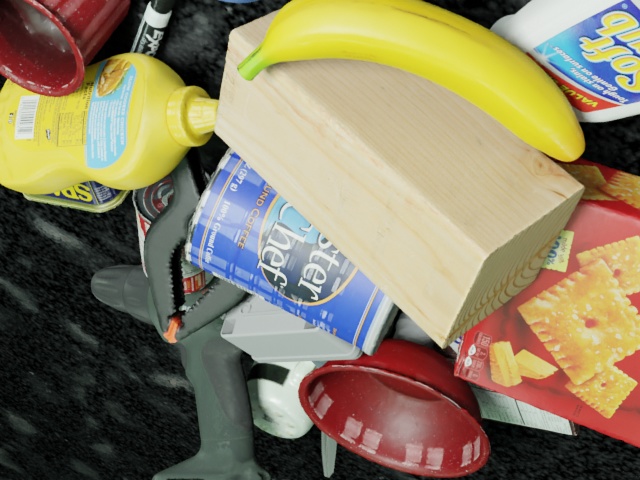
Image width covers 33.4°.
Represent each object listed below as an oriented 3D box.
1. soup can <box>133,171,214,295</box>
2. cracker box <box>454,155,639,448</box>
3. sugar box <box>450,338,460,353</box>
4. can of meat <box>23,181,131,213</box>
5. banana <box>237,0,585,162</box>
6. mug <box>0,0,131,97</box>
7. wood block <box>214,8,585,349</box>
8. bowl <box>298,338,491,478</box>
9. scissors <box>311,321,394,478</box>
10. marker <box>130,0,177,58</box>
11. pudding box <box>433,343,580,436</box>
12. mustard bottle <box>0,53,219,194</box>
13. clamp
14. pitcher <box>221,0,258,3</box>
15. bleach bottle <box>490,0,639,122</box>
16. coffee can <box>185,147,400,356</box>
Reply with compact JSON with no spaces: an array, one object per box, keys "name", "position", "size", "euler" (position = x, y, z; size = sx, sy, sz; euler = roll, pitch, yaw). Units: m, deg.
[{"name":"soup can","position":[-0.119,-0.007,0.898],"size":[0.068,0.068,0.102],"euler":[21,146,11]},{"name":"cracker box","position":[0.209,0.050,0.690],"size":[0.214,0.072,0.164],"euler":[20,124,12]},{"name":"sugar box","position":[0.098,0.018,0.796],"size":[0.094,0.048,0.176],"euler":[-15,125,45]},{"name":"can of meat","position":[-0.213,-0.077,0.887],"size":[0.102,0.057,0.084],"euler":[11,139,24]},{"name":"banana","position":[0.056,-0.096,0.575],"size":[0.198,0.037,0.070],"euler":[16,143,1]},{"name":"mug","position":[-0.193,-0.166,0.733],"size":[0.117,0.081,0.093],"euler":[31,146,-3]},{"name":"wood block","position":[0.040,-0.049,0.639],"size":[0.206,0.090,0.090],"euler":[43,144,22]},{"name":"bowl","position":[0.066,0.128,0.866],"size":[0.162,0.055,0.162],"euler":[17,145,12]},{"name":"scissors","position":[0.028,0.122,0.934],"size":[0.096,0.016,0.202],"euler":[-16,120,-1]},{"name":"marker","position":[-0.121,-0.147,0.762],"size":[0.020,0.020,0.121],"euler":[32,145,-5]},{"name":"pudding box","position":[0.158,0.116,0.887],"size":[0.114,0.039,0.090],"euler":[8,142,30]},{"name":"mustard bottle","position":[-0.147,-0.084,0.761],"size":[0.192,0.096,0.058],"euler":[-1,166,31]},{"name":"clamp","position":[-0.070,-0.013,0.806],"size":[0.164,0.036,0.210],"euler":[18,110,10]},{"name":"pitcher","position":[0.026,-0.194,0.511],"size":[0.243,0.144,0.149],"euler":[-13,100,49]},{"name":"bleach bottle","position":[0.170,-0.107,0.571],"size":[0.102,0.068,0.251],"euler":[40,147,-17]},{"name":"coffee can","position":[-0.005,0.001,0.717],"size":[0.140,0.102,0.103],"euler":[26,146,8]}]
